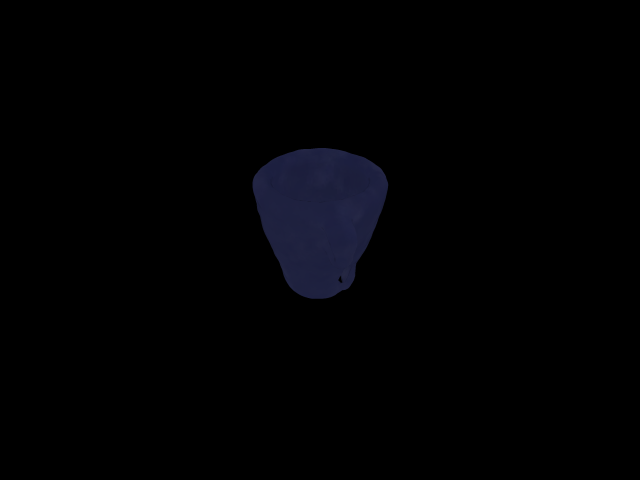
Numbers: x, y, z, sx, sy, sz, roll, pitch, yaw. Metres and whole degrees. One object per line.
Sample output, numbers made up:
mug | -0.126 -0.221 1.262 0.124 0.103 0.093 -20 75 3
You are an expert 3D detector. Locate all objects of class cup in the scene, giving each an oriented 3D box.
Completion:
cup | 0.004 0.001 0.400 0.092 0.095 0.117 -8 35 -11
